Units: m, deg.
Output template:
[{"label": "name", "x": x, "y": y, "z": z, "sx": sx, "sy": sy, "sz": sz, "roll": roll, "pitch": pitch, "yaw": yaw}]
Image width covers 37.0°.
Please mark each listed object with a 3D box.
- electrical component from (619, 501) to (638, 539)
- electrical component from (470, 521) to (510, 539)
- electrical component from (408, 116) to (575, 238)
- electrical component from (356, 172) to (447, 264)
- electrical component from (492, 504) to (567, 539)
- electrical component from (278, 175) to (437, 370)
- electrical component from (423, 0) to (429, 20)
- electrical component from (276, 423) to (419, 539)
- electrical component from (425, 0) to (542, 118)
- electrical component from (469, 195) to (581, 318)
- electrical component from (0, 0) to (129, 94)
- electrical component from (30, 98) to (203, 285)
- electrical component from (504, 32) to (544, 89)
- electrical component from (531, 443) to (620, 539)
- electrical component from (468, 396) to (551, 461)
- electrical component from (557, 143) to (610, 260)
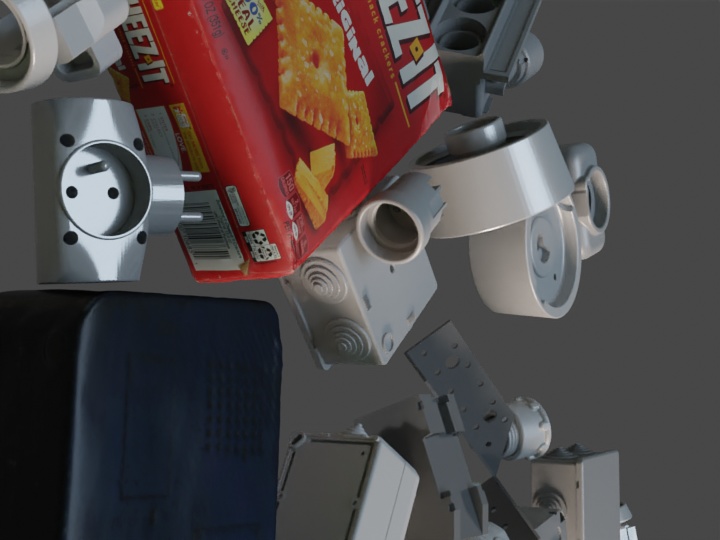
[{"label": "electrical component", "x": 0.225, "y": 0.241, "z": 0.973, "sx": 0.048, "sy": 0.066, "sz": 0.055, "roll": -9, "pitch": 87, "yaw": -23}, {"label": "electrical component", "x": 0.067, "y": 0.204, "z": 0.705, "sx": 0.051, "sy": 0.080, "sz": 0.080, "roll": 2, "pitch": 86, "yaw": -63}, {"label": "electrical component", "x": 0.085, "y": -0.069, "z": 0.730, "sx": 0.108, "sy": 0.108, "sz": 0.060, "roll": -37, "pitch": 113, "yaw": -52}, {"label": "electrical component", "x": 0.025, "y": -0.030, "z": 0.599, "sx": 0.046, "sy": 0.040, "sz": 0.040, "roll": -48, "pitch": 127, "yaw": -53}, {"label": "electrical component", "x": 0.116, "y": 0.237, "z": 0.798, "sx": 0.078, "sy": 0.057, "sz": 0.113, "roll": -12, "pitch": 98, "yaw": -57}, {"label": "electrical component", "x": 0.000, "y": 0.000, "z": 0.642, "sx": 0.099, "sy": 0.048, "sz": 0.099, "roll": -52, "pitch": 130, "yaw": -45}, {"label": "electrical component", "x": 0.012, "y": -0.191, "z": 0.679, "sx": 0.043, "sy": 0.043, "sz": 0.081, "roll": -50, "pitch": 128, "yaw": -47}, {"label": "electrical component", "x": -0.009, "y": 0.135, "z": 0.607, "sx": 0.061, "sy": 0.062, "sz": 0.096, "roll": 49, "pitch": 49, "yaw": -44}, {"label": "electrical component", "x": 0.083, "y": -0.170, "z": 0.768, "sx": 0.063, "sy": 0.079, "sz": 0.121, "roll": 84, "pitch": 25, "yaw": -50}, {"label": "electrical component", "x": 0.121, "y": -0.017, "z": 0.821, "sx": 0.108, "sy": 0.060, "sz": 0.108, "roll": 6, "pitch": 83, "yaw": -57}, {"label": "electrical component", "x": -0.135, "y": -0.107, "z": 0.431, "sx": 0.057, "sy": 0.058, "sz": 0.078, "roll": -56, "pitch": 133, "yaw": -47}, {"label": "electrical component", "x": -0.104, "y": -0.033, "z": 0.475, "sx": 0.079, "sy": 0.044, "sz": 0.077, "roll": -2, "pitch": 89, "yaw": -39}, {"label": "electrical component", "x": 0.114, "y": -0.161, "z": 0.840, "sx": 0.078, "sy": 0.040, "sz": 0.040, "roll": -40, "pitch": 121, "yaw": -51}, {"label": "electrical component", "x": 0.183, "y": 0.199, "z": 0.914, "sx": 0.100, "sy": 0.048, "sz": 0.099, "roll": 6, "pitch": 83, "yaw": -57}, {"label": "electrical component", "x": 0.110, "y": 0.123, "z": 0.813, "sx": 0.062, "sy": 0.048, "sz": 0.048, "roll": -7, "pitch": 94, "yaw": -36}, {"label": "electrical component", "x": 0.173, "y": -0.057, "z": 0.907, "sx": 0.054, "sy": 0.059, "sz": 0.095, "roll": -22, "pitch": 106, "yaw": -56}]
